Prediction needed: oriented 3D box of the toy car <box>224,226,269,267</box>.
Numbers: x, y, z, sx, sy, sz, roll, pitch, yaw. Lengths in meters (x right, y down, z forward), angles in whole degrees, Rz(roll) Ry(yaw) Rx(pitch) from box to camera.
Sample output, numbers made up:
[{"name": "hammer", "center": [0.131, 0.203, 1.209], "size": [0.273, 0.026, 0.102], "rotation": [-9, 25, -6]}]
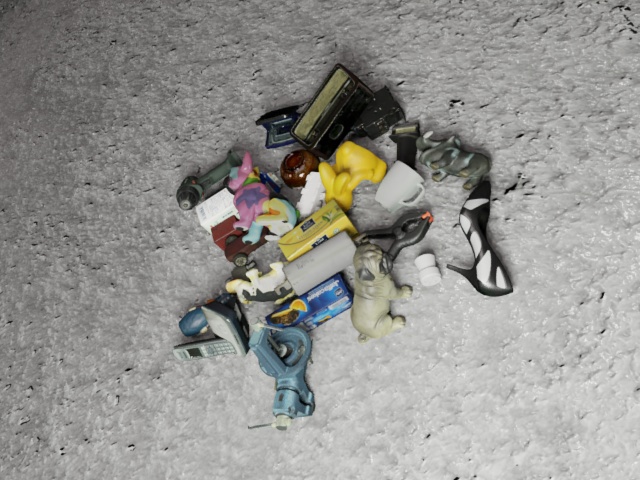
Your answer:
[{"name": "toy car", "center": [-0.153, -0.008, 1.371], "size": [0.202, 0.053, 0.089], "rotation": [-33, 43, -1]}]

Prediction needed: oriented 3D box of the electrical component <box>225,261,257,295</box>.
[{"name": "electrical component", "center": [-0.194, 0.095, 1.353], "size": [0.094, 0.021, 0.063], "rotation": [-36, 53, 2]}]

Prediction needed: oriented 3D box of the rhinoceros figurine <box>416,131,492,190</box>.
[{"name": "rhinoceros figurine", "center": [0.300, -0.191, 1.241], "size": [0.191, 0.073, 0.112], "rotation": [30, 80, 36]}]

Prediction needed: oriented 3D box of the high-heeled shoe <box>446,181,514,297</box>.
[{"name": "high-heeled shoe", "center": [0.357, -0.007, 1.105], "size": [0.145, 0.086, 0.248], "rotation": [17, 75, 30]}]

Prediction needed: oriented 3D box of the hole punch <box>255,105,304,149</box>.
[{"name": "hole punch", "center": [-0.108, -0.323, 1.525], "size": [0.142, 0.092, 0.116], "rotation": [-11, 27, 24]}]

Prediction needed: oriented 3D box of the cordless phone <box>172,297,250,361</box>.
[{"name": "cordless phone", "center": [-0.261, 0.213, 1.230], "size": [0.184, 0.146, 0.089], "rotation": [-13, 38, 4]}]

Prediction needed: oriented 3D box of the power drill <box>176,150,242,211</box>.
[{"name": "power drill", "center": [-0.302, -0.160, 1.480], "size": [0.207, 0.086, 0.232], "rotation": [-39, 21, -4]}]

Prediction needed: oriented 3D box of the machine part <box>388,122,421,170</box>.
[{"name": "machine part", "center": [0.212, -0.232, 1.332], "size": [0.084, 0.039, 0.139], "rotation": [-4, 58, 15]}]

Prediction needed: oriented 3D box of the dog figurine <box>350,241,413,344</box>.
[{"name": "dog figurine", "center": [0.097, 0.111, 1.094], "size": [0.121, 0.190, 0.172], "rotation": [5, 66, 29]}]

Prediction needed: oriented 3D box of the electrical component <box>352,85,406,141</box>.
[{"name": "electrical component", "center": [0.143, -0.329, 1.410], "size": [0.134, 0.058, 0.115], "rotation": [-30, 51, 8]}]

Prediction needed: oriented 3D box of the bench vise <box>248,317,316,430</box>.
[{"name": "bench vise", "center": [-0.085, 0.252, 1.085], "size": [0.129, 0.240, 0.224], "rotation": [-2, 46, 29]}]

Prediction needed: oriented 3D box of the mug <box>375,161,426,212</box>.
[{"name": "mug", "center": [0.189, -0.113, 1.254], "size": [0.107, 0.080, 0.110], "rotation": [-51, 58, 6]}]

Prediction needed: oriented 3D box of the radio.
[{"name": "radio", "center": [0.030, -0.332, 1.410], "size": [0.229, 0.073, 0.131], "rotation": [-53, 45, 16]}]

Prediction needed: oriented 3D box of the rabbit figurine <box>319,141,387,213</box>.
[{"name": "rabbit figurine", "center": [0.067, -0.141, 1.297], "size": [0.122, 0.162, 0.173], "rotation": [27, 94, 23]}]

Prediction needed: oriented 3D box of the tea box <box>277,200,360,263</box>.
[{"name": "tea box", "center": [-0.003, -0.004, 1.269], "size": [0.169, 0.098, 0.068], "rotation": [-37, 52, 5]}]

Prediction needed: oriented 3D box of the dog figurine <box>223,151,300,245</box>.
[{"name": "dog figurine", "center": [-0.145, -0.112, 1.316], "size": [0.192, 0.108, 0.219], "rotation": [-10, 63, 13]}]

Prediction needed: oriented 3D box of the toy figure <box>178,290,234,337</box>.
[{"name": "toy figure", "center": [-0.275, 0.178, 1.323], "size": [0.154, 0.064, 0.058], "rotation": [-33, 15, 0]}]

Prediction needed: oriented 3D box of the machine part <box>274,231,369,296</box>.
[{"name": "machine part", "center": [0.003, 0.052, 1.213], "size": [0.243, 0.079, 0.079], "rotation": [-30, 53, -3]}]

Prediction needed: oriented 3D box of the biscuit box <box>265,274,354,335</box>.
[{"name": "biscuit box", "center": [-0.020, 0.157, 1.206], "size": [0.203, 0.059, 0.063], "rotation": [-31, 53, 7]}]

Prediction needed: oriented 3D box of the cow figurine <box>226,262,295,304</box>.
[{"name": "cow figurine", "center": [-0.141, 0.117, 1.285], "size": [0.167, 0.068, 0.098], "rotation": [-21, 79, 15]}]
